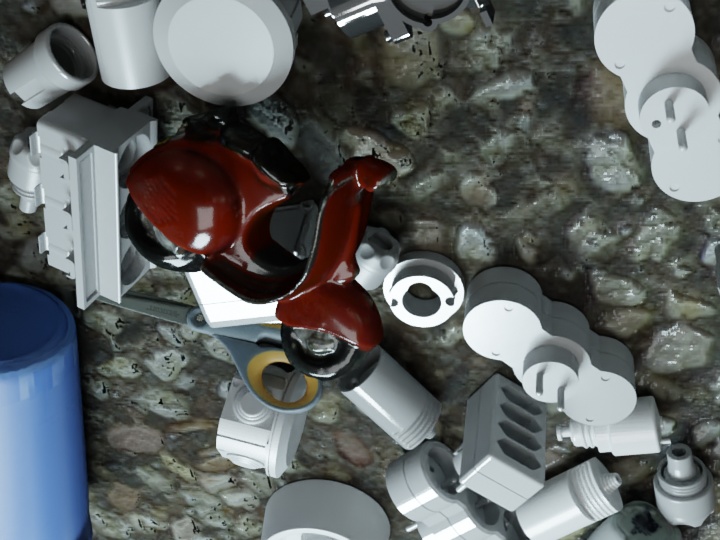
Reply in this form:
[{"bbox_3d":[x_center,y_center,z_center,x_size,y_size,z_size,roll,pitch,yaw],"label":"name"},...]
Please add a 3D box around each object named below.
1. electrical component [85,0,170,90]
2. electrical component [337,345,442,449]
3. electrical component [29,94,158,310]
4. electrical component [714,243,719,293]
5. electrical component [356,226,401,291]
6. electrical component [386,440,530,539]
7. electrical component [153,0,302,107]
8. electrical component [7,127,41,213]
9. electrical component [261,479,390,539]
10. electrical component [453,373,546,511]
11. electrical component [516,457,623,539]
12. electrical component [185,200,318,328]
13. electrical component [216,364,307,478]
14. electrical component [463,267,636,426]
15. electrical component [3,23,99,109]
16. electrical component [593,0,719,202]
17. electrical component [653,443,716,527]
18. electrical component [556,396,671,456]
[{"bbox_3d":[-0.136,-0.151,0.624,0.043,0.043,0.081,3,128,8],"label":"electrical component"},{"bbox_3d":[0.026,0.096,0.786,0.043,0.043,0.081,-32,116,30],"label":"electrical component"},{"bbox_3d":[-0.169,-0.047,0.691,0.063,0.078,0.121,23,133,14],"label":"electrical component"},{"bbox_3d":[0.267,0.043,0.606,0.105,0.186,0.060,-16,123,22],"label":"electrical component"},{"bbox_3d":[0.000,0.000,0.722,0.035,0.035,0.061,28,130,-11],"label":"electrical component"},{"bbox_3d":[0.070,0.197,0.850,0.138,0.052,0.074,41,124,-21],"label":"electrical component"},{"bbox_3d":[-0.074,-0.139,0.616,0.080,0.051,0.080,5,128,7],"label":"electrical component"},{"bbox_3d":[-0.217,-0.063,0.714,0.035,0.035,0.061,21,131,-6],"label":"electrical component"},{"bbox_3d":[-0.032,0.232,0.892,0.108,0.060,0.108,5,128,7],"label":"electrical component"},{"bbox_3d":[0.093,0.133,0.776,0.047,0.083,0.075,31,127,-13],"label":"electrical component"},{"bbox_3d":[0.164,0.175,0.821,0.081,0.043,0.043,-35,114,31],"label":"electrical component"},{"bbox_3d":[-0.071,0.000,0.718,0.096,0.061,0.061,-7,126,16],"label":"electrical component"},{"bbox_3d":[-0.070,0.109,0.792,0.051,0.080,0.080,13,129,7],"label":"electrical component"},{"bbox_3d":[0.128,0.063,0.721,0.138,0.073,0.052,35,126,-16],"label":"electrical component"},{"bbox_3d":[-0.190,-0.124,0.659,0.046,0.040,0.040,-22,121,32],"label":"electrical component"},{"bbox_3d":[0.172,-0.093,0.591,0.052,0.073,0.138,-20,122,24],"label":"electrical component"},{"bbox_3d":[0.238,0.155,0.792,0.043,0.043,0.062,-7,125,16],"label":"electrical component"},{"bbox_3d":[0.181,0.113,0.771,0.078,0.040,0.040,-8,126,17],"label":"electrical component"}]
